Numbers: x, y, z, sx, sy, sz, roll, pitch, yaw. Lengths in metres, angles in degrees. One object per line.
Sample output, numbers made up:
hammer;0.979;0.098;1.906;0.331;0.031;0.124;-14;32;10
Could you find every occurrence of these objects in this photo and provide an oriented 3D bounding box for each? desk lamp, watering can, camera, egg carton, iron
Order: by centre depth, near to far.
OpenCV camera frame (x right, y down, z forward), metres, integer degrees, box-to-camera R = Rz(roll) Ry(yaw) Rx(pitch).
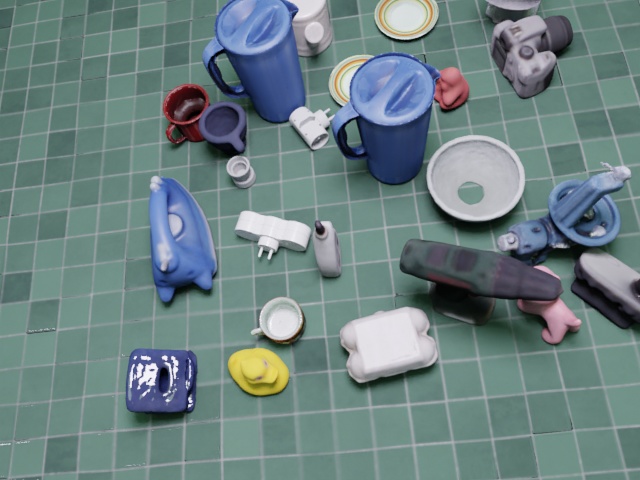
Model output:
egg carton;0.111;0.170;0.941;0.150;0.069;0.107;-16;68;2
iron;-0.272;-0.029;1.032;0.118;0.141;0.258;-17;68;1
desk lamp;0.375;-0.507;1.086;0.117;0.214;0.203;18;73;14
camera;0.415;-0.370;1.088;0.137;0.101;0.143;-22;68;-1
watering can;-0.031;-0.461;1.135;0.101;0.194;0.172;-40;69;-8

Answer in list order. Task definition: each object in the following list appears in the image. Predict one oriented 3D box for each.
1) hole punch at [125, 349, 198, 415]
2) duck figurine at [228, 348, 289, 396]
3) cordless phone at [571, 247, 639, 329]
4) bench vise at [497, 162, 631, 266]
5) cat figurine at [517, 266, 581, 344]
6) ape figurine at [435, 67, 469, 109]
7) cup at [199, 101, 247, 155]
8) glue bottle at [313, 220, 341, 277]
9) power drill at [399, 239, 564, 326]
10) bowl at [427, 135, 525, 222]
hole punch;-0.262;0.234;0.957;0.101;0.091;0.108;-5;69;6
duck figurine;-0.108;0.213;0.946;0.104;0.086;0.077;18;73;14
cordless phone;0.475;0.053;0.873;0.147;0.185;0.094;36;78;19
bench vise;0.392;-0.029;0.897;0.207;0.220;0.121;-38;69;-7
cat figurine;0.363;0.094;0.909;0.067;0.118;0.127;-35;69;-6
ape figurine;0.247;-0.295;1.088;0.076;0.092;0.078;10;71;12
cup;-0.170;-0.198;1.107;0.092;0.095;0.117;-35;68;-6
glue bottle;0.009;0.003;0.963;0.037;0.173;0.078;-4;69;7
power drill;0.237;0.067;0.888;0.229;0.209;0.076;16;72;14
bowl;0.273;-0.098;1.018;0.167;0.075;0.167;-3;69;7
